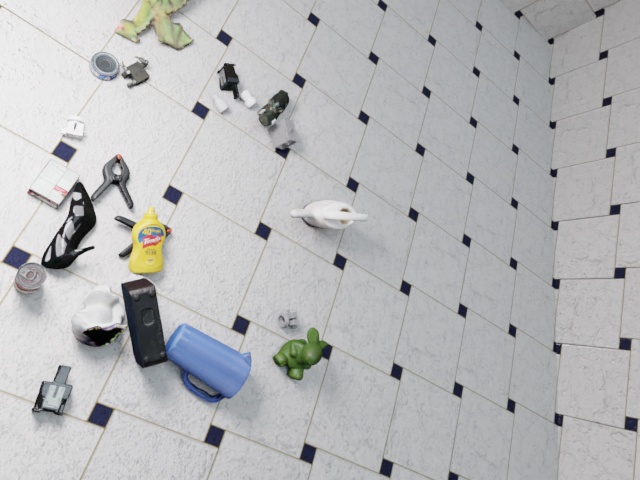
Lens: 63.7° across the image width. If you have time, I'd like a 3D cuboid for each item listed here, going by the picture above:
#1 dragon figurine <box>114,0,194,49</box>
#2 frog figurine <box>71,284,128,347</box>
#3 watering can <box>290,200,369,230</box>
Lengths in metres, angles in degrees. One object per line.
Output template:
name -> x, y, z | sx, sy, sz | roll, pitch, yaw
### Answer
dragon figurine -> -0.504, -0.779, 1.758 | 0.415, 0.123, 0.238 | -27, 123, -29
frog figurine -> -0.604, 0.204, 1.400 | 0.138, 0.120, 0.162 | -13, 48, -28
watering can -> 0.006, -0.092, 1.822 | 0.347, 0.224, 0.104 | 3, 93, -33
